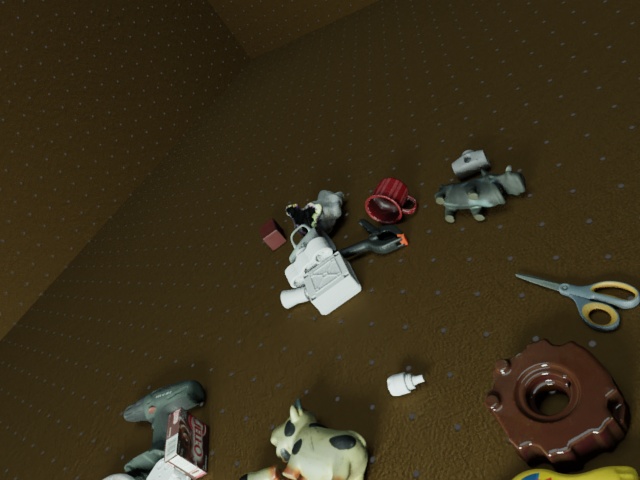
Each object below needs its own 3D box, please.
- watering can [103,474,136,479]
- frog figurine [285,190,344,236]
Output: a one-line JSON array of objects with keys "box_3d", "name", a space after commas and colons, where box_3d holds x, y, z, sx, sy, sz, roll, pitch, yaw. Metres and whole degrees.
[{"box_3d": [-0.390, 0.580, 0.936, 0.227, 0.102, 0.349, -50, 34, -16], "name": "watering can"}, {"box_3d": [0.004, -0.071, 1.407, 0.136, 0.123, 0.161, -26, -4, 37], "name": "frog figurine"}]
